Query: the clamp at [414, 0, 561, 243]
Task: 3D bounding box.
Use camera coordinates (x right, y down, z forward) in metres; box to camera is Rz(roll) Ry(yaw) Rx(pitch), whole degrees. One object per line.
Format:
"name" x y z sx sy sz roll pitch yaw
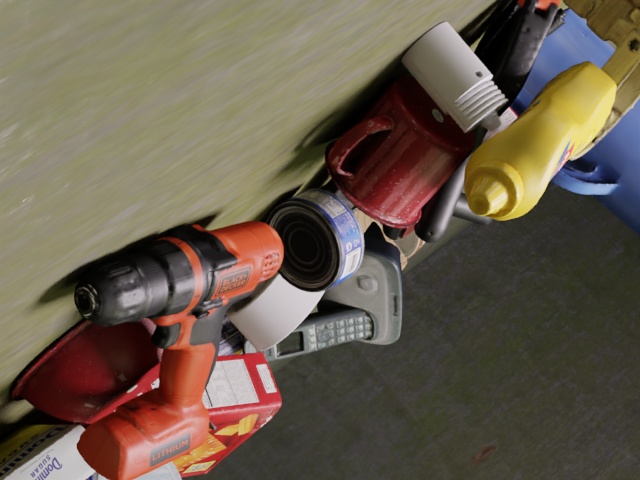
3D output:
"clamp" 0.127 -0.118 0.882 0.164 0.036 0.210 -93 -153 -61

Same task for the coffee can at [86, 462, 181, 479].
"coffee can" -0.201 0.245 0.936 0.140 0.103 0.102 -31 177 29

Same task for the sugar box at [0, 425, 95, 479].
"sugar box" -0.252 0.195 0.892 0.093 0.048 0.177 -36 -173 -30

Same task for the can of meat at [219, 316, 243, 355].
"can of meat" -0.126 0.126 1.219 0.083 0.057 0.102 -32 170 -30

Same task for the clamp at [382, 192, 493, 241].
"clamp" 0.103 -0.046 1.059 0.120 0.039 0.171 -12 156 14

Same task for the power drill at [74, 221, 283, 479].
"power drill" -0.113 0.079 0.751 0.184 0.057 0.188 -16 134 -51

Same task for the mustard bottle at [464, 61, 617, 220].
"mustard bottle" 0.156 -0.065 0.799 0.191 0.058 0.096 -40 170 -49

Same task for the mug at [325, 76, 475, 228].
"mug" 0.055 -0.070 0.806 0.117 0.093 0.082 2 139 -45

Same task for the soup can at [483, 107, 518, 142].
"soup can" 0.150 -0.102 0.989 0.068 0.102 0.068 -38 173 -6

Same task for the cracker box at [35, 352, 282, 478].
"cracker box" -0.167 0.186 1.058 0.213 0.072 0.164 0 146 -44

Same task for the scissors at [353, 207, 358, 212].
"scissors" 0.018 -0.023 1.174 0.201 0.016 0.096 -38 173 -6

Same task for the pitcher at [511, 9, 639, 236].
"pitcher" 0.289 -0.106 1.090 0.149 0.243 0.145 -46 169 9

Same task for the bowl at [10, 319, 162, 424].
"bowl" -0.164 0.097 0.853 0.162 0.055 0.162 -38 172 -6

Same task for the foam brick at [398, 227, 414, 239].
"foam brick" 0.100 -0.052 1.190 0.052 0.051 0.078 -35 159 -40

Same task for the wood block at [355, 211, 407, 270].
"wood block" 0.042 0.036 1.364 0.090 0.090 0.206 -37 173 -8

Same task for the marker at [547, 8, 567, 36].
"marker" 0.188 -0.179 1.028 0.121 0.020 0.020 -41 172 20

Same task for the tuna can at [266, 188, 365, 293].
"tuna can" -0.006 0.001 0.915 0.033 0.086 0.086 -29 168 -47
